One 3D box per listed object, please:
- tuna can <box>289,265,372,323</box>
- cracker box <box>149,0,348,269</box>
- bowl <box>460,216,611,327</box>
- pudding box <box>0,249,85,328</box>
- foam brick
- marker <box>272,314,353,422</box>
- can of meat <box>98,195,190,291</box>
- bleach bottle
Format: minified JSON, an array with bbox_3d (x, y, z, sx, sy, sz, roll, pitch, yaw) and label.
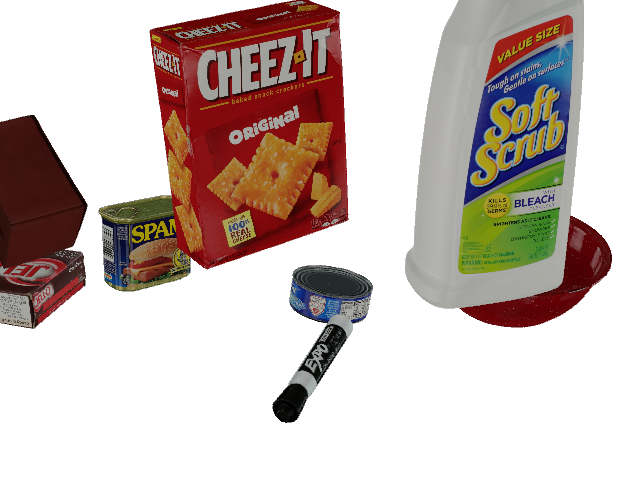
[{"bbox_3d":[0.010,0.057,1.124,0.086,0.034,0.086,9,18,-3],"label":"tuna can"},{"bbox_3d":[-0.059,-0.099,0.984,0.163,0.214,0.072,-18,30,-28],"label":"cracker box"},{"bbox_3d":[0.159,0.026,0.898,0.162,0.055,0.162,1,29,-1],"label":"bowl"},{"bbox_3d":[-0.276,0.035,0.930,0.114,0.039,0.090,5,23,17],"label":"pudding box"},{"bbox_3d":[-0.193,-0.031,0.685,0.051,0.078,0.053,-21,-23,-33],"label":"foam brick"},{"bbox_3d":[-0.005,0.088,0.739,0.020,0.020,0.121,0,25,22],"label":"marker"},{"bbox_3d":[-0.190,0.003,1.171,0.101,0.084,0.058,-14,24,-39],"label":"can of meat"},{"bbox_3d":[0.104,-0.086,0.633,0.102,0.251,0.068,-8,28,-13],"label":"bleach bottle"}]
